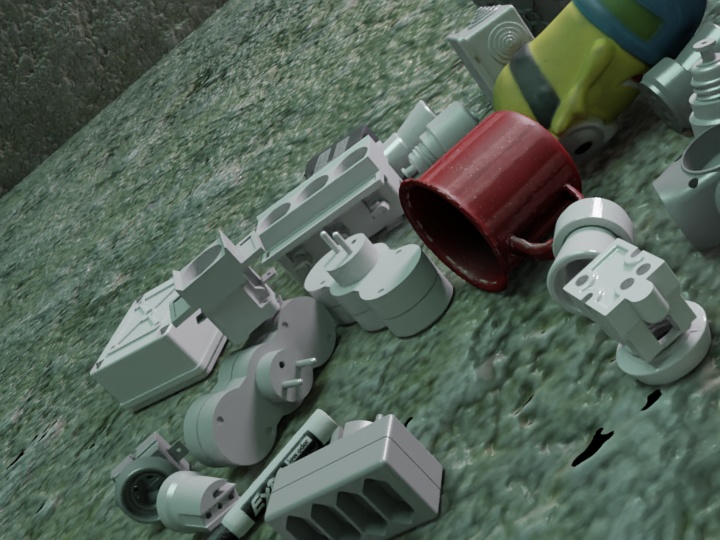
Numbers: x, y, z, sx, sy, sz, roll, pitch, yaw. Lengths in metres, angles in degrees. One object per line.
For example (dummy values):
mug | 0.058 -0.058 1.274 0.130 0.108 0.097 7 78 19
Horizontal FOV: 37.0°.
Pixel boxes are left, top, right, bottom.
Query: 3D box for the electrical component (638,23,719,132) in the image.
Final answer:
electrical component | 0.208 -0.119 0.667 0.055 0.045 0.045 -41 22 5

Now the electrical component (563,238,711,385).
electrical component | 0.135 0.021 0.513 0.048 0.055 0.066 -42 22 -1

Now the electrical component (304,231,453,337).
electrical component | 0.000 0.000 0.754 0.052 0.073 0.138 -49 23 -17

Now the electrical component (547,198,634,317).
electrical component | 0.128 -0.008 0.594 0.045 0.045 0.055 -28 26 32

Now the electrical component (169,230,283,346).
electrical component | -0.092 0.015 0.751 0.081 0.063 0.042 -40 21 3

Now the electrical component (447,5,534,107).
electrical component | 0.113 -0.153 0.814 0.048 0.099 0.099 -35 11 7

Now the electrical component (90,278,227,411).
electrical component | -0.169 0.058 0.955 0.109 0.056 0.108 -27 26 34

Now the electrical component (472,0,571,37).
electrical component | 0.153 -0.222 0.866 0.056 0.108 0.109 -53 24 -18

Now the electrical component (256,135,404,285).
electrical component | -0.022 -0.046 0.891 0.121 0.063 0.078 -35 23 18

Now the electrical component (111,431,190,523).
electrical component | -0.149 0.150 0.766 0.066 0.048 0.055 -42 14 -1

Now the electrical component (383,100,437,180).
electrical component | 0.044 -0.109 0.929 0.065 0.044 0.044 -43 21 10

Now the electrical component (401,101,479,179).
electrical component | 0.067 -0.103 0.879 0.078 0.040 0.040 -40 22 7

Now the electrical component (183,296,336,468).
electrical component | -0.057 0.074 0.741 0.074 0.052 0.138 -16 32 48

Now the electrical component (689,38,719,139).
electrical component | 0.200 -0.089 0.588 0.040 0.078 0.040 -23 21 10

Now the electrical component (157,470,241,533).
electrical component | -0.103 0.151 0.695 0.046 0.040 0.040 -7 40 47

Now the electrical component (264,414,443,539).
electrical component | -0.001 0.109 0.590 0.083 0.047 0.075 -31 24 26

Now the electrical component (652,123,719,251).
electrical component | 0.196 -0.040 0.541 0.077 0.044 0.079 -35 23 18
